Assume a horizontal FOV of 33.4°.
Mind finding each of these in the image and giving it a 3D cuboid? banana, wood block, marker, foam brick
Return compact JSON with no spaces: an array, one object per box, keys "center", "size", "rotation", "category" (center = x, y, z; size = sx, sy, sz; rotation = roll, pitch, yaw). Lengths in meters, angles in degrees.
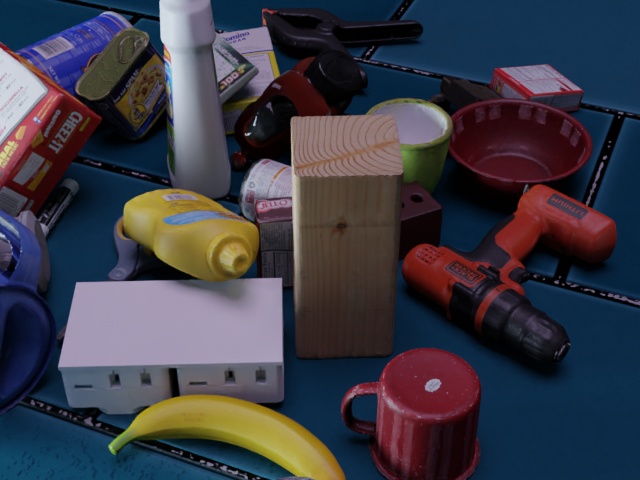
[{"center":[-0.070,0.164,0.881],"size":[0.198,0.037,0.069],"rotation":[7,59,11],"category":"banana"},{"center":[0.021,0.001,0.941],"size":[0.091,0.206,0.090],"rotation":[-1,40,-2],"category":"wood block"},{"center":[-0.285,-0.022,1.120],"size":[0.020,0.020,0.121],"rotation":[8,40,10],"category":"marker"},{"center":[0.078,-0.017,1.083],"size":[0.078,0.051,0.053],"rotation":[-18,42,-20],"category":"foam brick"}]

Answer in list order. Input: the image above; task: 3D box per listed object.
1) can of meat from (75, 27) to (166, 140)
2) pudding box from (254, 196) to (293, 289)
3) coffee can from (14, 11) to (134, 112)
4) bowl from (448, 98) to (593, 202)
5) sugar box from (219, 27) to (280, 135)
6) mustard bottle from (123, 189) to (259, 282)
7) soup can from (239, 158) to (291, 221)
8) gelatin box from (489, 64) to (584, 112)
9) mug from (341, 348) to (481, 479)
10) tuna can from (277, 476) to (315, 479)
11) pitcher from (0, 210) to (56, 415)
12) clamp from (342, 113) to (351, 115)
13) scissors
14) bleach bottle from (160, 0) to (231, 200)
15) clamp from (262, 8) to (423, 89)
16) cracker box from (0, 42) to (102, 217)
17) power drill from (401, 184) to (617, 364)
[{"center":[-0.218,-0.178,1.232],"size":[0.058,0.084,0.102],"rotation":[25,73,38],"category":"can of meat"},{"center":[-0.007,0.001,1.032],"size":[0.113,0.090,0.039],"rotation":[-4,41,-5],"category":"pudding box"},{"center":[-0.288,-0.200,1.270],"size":[0.103,0.103,0.140],"rotation":[31,49,32],"category":"coffee can"},{"center":[0.213,-0.090,1.168],"size":[0.162,0.055,0.162],"rotation":[0,39,0],"category":"bowl"},{"center":[-0.096,-0.197,1.309],"size":[0.093,0.048,0.176],"rotation":[-9,37,-3],"category":"sugar box"},{"center":[-0.110,-0.002,0.989],"size":[0.096,0.058,0.192],"rotation":[-1,13,-28],"category":"mustard bottle"},{"center":[-0.024,-0.039,1.099],"size":[0.102,0.068,0.068],"rotation":[20,43,24],"category":"soup can"},{"center":[0.262,-0.181,1.289],"size":[0.089,0.030,0.073],"rotation":[-9,39,-30],"category":"gelatin box"},{"center":[0.075,0.141,0.867],"size":[0.117,0.081,0.093],"rotation":[8,40,10],"category":"mug"},{"center":[-0.019,0.223,0.805],"size":[0.086,0.034,0.086],"rotation":[0,39,0],"category":"tuna can"},{"center":[-0.349,0.041,0.952],"size":[0.149,0.145,0.243],"rotation":[-31,45,-32],"category":"pitcher"},{"center":[0.070,-0.122,1.224],"size":[0.171,0.039,0.120],"rotation":[-7,43,-7],"category":"clamp"},{"center":[-0.208,0.025,1.060],"size":[0.096,0.016,0.201],"rotation":[32,48,30],"category":"scissors"},{"center":[-0.134,-0.166,1.110],"size":[0.068,0.251,0.102],"rotation":[-8,40,-9],"category":"bleach bottle"},{"center":[0.020,-0.271,1.405],"size":[0.210,0.036,0.164],"rotation":[26,46,28],"category":"clamp"},{"center":[-0.352,-0.118,1.138],"size":[0.214,0.072,0.164],"rotation":[36,91,36],"category":"cracker box"},{"center":[0.200,0.028,1.023],"size":[0.187,0.057,0.185],"rotation":[-31,49,-32],"category":"power drill"}]
